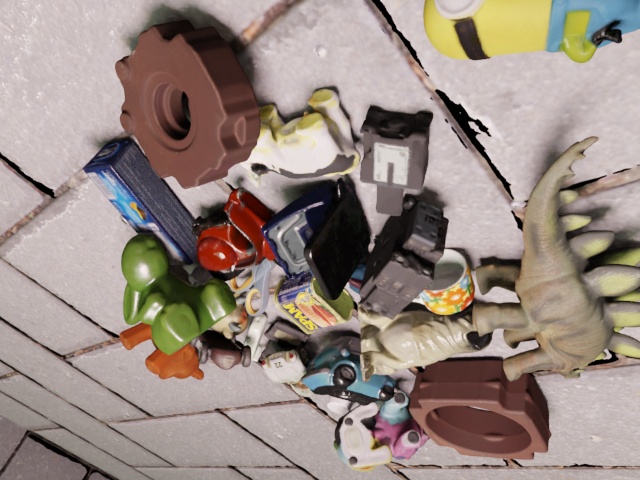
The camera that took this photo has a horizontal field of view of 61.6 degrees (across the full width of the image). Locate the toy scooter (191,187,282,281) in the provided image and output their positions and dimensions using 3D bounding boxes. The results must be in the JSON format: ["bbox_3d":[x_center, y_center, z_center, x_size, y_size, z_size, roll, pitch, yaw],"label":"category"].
[{"bbox_3d":[-0.117,-0.011,0.761,0.184,0.075,0.135,-9,128,31],"label":"toy scooter"}]

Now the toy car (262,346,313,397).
[{"bbox_3d":[-0.035,0.246,0.992,0.074,0.056,0.201,-18,147,17],"label":"toy car"}]

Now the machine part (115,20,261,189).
[{"bbox_3d":[-0.147,-0.143,0.585,0.180,0.056,0.179,18,122,31],"label":"machine part"}]

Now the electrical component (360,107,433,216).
[{"bbox_3d":[0.085,-0.085,0.601,0.075,0.048,0.119,8,139,17],"label":"electrical component"}]

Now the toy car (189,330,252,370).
[{"bbox_3d":[-0.186,0.196,0.977,0.089,0.053,0.202,7,178,-22],"label":"toy car"}]

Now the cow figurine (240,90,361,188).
[{"bbox_3d":[-0.040,-0.105,0.626,0.167,0.068,0.098,-7,139,32],"label":"cow figurine"}]

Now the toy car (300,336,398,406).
[{"bbox_3d":[0.055,0.217,0.916,0.161,0.103,0.109,19,150,-20],"label":"toy car"}]

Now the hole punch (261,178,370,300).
[{"bbox_3d":[-0.001,-0.002,0.689,0.092,0.116,0.142,14,145,38],"label":"hole punch"}]

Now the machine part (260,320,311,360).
[{"bbox_3d":[-0.072,0.194,1.004,0.084,0.039,0.138,19,140,-9],"label":"machine part"}]

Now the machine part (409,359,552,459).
[{"bbox_3d":[0.271,0.286,0.911,0.201,0.087,0.201,-11,132,35],"label":"machine part"}]

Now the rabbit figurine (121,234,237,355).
[{"bbox_3d":[-0.227,0.072,0.790,0.170,0.121,0.159,56,140,2],"label":"rabbit figurine"}]

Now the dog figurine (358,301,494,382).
[{"bbox_3d":[0.155,0.150,0.813,0.191,0.121,0.172,-3,171,4],"label":"dog figurine"}]

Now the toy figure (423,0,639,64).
[{"bbox_3d":[0.172,-0.183,0.423,0.180,0.082,0.089,6,136,15],"label":"toy figure"}]

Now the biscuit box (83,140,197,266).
[{"bbox_3d":[-0.249,-0.050,0.786,0.059,0.063,0.202,-4,134,30],"label":"biscuit box"}]

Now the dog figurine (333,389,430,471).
[{"bbox_3d":[0.128,0.374,1.023,0.192,0.108,0.219,-22,150,-2],"label":"dog figurine"}]

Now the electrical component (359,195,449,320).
[{"bbox_3d":[0.103,0.015,0.656,0.058,0.115,0.134,23,139,-7],"label":"electrical component"}]

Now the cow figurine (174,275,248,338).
[{"bbox_3d":[-0.210,0.115,0.933,0.195,0.085,0.127,28,154,-30],"label":"cow figurine"}]

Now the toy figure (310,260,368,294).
[{"bbox_3d":[0.050,0.051,0.756,0.155,0.057,0.064,10,176,15],"label":"toy figure"}]

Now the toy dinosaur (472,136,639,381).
[{"bbox_3d":[0.288,0.064,0.642,0.199,0.105,0.470,-13,139,26],"label":"toy dinosaur"}]

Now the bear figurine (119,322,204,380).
[{"bbox_3d":[-0.314,0.237,1.100,0.120,0.132,0.195,35,141,22],"label":"bear figurine"}]
